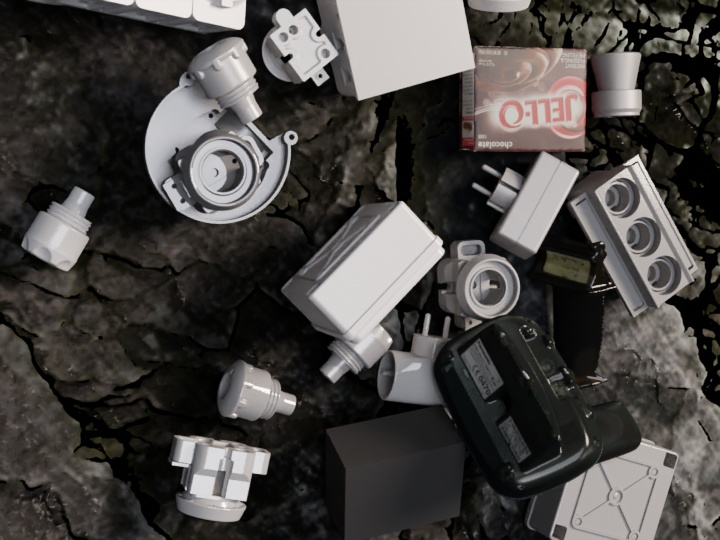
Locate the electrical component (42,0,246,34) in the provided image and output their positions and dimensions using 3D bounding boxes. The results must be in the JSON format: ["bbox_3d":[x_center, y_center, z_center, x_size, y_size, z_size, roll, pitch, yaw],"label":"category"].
[{"bbox_3d":[-0.155,-0.233,0.796,0.150,0.062,0.089,1,94,-45],"label":"electrical component"}]

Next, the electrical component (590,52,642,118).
[{"bbox_3d":[0.231,-0.166,0.968,0.045,0.045,0.055,-4,95,-18],"label":"electrical component"}]

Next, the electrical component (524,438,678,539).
[{"bbox_3d":[0.220,0.200,0.984,0.109,0.056,0.108,18,88,-18],"label":"electrical component"}]

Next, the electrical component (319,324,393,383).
[{"bbox_3d":[-0.007,0.068,0.907,0.062,0.043,0.043,-45,105,-9],"label":"electrical component"}]

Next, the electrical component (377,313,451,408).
[{"bbox_3d":[0.061,0.077,0.929,0.077,0.044,0.079,9,91,-18],"label":"electrical component"}]

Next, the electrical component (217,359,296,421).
[{"bbox_3d":[-0.084,0.103,0.885,0.062,0.048,0.048,20,87,-25],"label":"electrical component"}]

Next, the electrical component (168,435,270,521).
[{"bbox_3d":[-0.117,0.169,0.872,0.078,0.058,0.057,12,87,-19],"label":"electrical component"}]

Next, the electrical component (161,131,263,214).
[{"bbox_3d":[-0.107,-0.073,0.805,0.078,0.057,0.058,-32,103,-14],"label":"electrical component"}]

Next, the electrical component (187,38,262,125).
[{"bbox_3d":[-0.097,-0.141,0.812,0.048,0.048,0.062,-35,110,-13],"label":"electrical component"}]

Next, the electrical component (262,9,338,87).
[{"bbox_3d":[-0.052,-0.178,0.869,0.048,0.055,0.066,-40,105,-11],"label":"electrical component"}]

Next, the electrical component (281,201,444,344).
[{"bbox_3d":[0.000,0.000,0.871,0.108,0.109,0.056,-46,103,-10],"label":"electrical component"}]

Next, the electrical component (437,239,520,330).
[{"bbox_3d":[0.103,0.014,0.932,0.058,0.057,0.078,-5,95,-18],"label":"electrical component"}]

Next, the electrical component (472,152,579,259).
[{"bbox_3d":[0.136,-0.065,0.943,0.076,0.047,0.083,29,83,1],"label":"electrical component"}]

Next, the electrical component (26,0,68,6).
[{"bbox_3d":[-0.237,-0.231,0.802,0.078,0.058,0.057,6,93,-43],"label":"electrical component"}]

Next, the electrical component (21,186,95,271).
[{"bbox_3d":[-0.228,-0.034,0.828,0.043,0.043,0.062,32,83,-18],"label":"electrical component"}]

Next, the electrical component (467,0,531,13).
[{"bbox_3d":[0.119,-0.253,0.913,0.058,0.078,0.057,-9,117,-17],"label":"electrical component"}]

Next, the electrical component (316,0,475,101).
[{"bbox_3d":[0.016,-0.243,0.872,0.105,0.060,0.186,-18,108,-16],"label":"electrical component"}]

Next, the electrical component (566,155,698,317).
[{"bbox_3d":[0.240,-0.031,0.971,0.079,0.063,0.121,-35,103,-13],"label":"electrical component"}]
